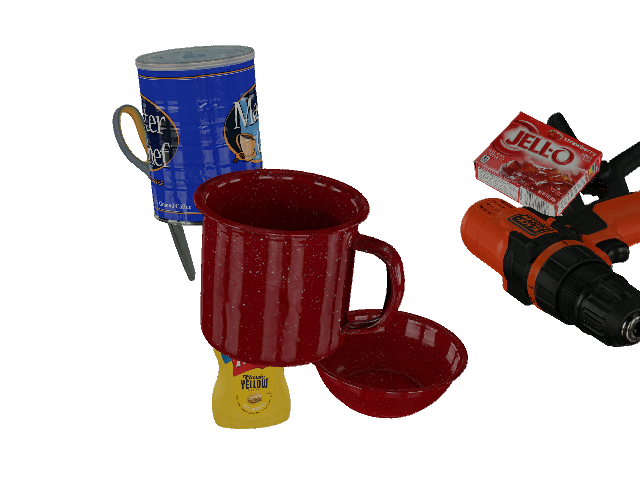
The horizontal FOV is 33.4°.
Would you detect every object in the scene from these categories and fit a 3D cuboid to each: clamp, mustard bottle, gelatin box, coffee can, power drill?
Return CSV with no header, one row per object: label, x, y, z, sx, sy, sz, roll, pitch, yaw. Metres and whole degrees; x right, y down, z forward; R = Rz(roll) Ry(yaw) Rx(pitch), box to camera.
clamp,0.281,-0.074,1.133,0.120,0.039,0.171,18,46,20
mustard bottle,-0.084,0.133,1.302,0.096,0.192,0.058,-2,19,-11
gelatin box,0.194,-0.068,0.957,0.089,0.073,0.030,34,-24,28
coffee can,-0.103,-0.094,0.938,0.103,0.140,0.103,-4,17,1
power drill,0.217,0.004,0.744,0.187,0.057,0.185,-12,29,-21

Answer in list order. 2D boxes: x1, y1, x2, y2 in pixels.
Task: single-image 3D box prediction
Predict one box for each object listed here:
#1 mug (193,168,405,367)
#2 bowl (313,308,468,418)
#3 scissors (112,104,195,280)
mug,-0.012,0.017,0.573,0.117,0.081,0.093,11,24,14
bowl,0.064,0.129,1.066,0.162,0.055,0.162,3,25,-1
scissors,-0.160,-0.064,1.177,0.016,0.201,0.096,-15,18,47
